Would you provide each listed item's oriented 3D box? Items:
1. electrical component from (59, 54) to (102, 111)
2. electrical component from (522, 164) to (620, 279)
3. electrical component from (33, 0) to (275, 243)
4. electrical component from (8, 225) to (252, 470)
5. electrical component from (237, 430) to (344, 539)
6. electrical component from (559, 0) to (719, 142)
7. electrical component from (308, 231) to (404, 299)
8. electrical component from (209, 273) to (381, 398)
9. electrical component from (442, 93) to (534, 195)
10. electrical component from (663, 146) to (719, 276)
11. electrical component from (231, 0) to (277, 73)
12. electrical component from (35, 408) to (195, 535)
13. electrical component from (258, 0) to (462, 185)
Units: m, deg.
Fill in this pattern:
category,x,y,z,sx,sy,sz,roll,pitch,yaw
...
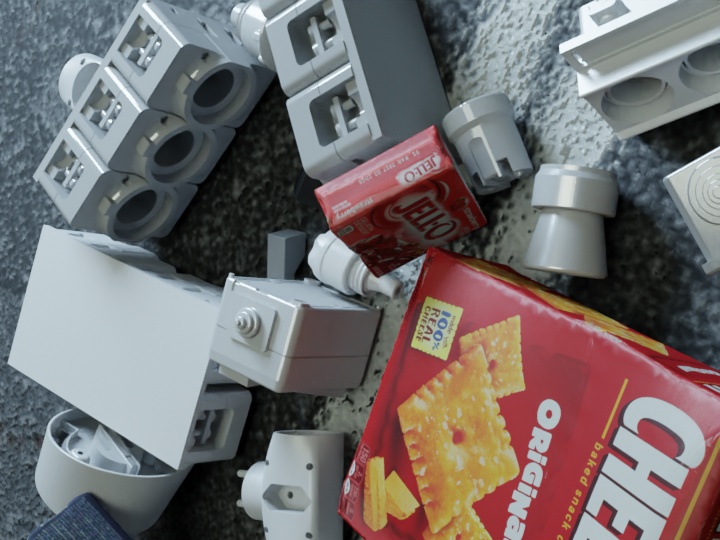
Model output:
category,x,y,z,sx,sy,sz,roll,pitch,yaw
electrical component,-0.187,-0.111,0.790,0.077,0.044,0.079,27,102,34
electrical component,0.111,-0.025,0.566,0.045,0.045,0.055,8,90,36
electrical component,-0.136,-0.095,0.723,0.061,0.089,0.150,49,113,27
electrical component,-0.152,0.048,0.742,0.186,0.060,0.105,22,99,35
electrical component,-0.046,0.138,0.668,0.079,0.043,0.077,-3,85,35
electrical component,0.169,-0.119,0.520,0.121,0.079,0.063,-20,53,33
electrical component,0.000,0.000,0.652,0.061,0.035,0.035,28,103,31
electrical component,-0.044,0.041,0.641,0.062,0.096,0.061,21,99,35
electrical component,0.073,-0.070,0.603,0.040,0.040,0.046,-28,77,31
electrical component,0.191,-0.043,0.478,0.100,0.100,0.048,-31,82,30
electrical component,-0.060,-0.159,0.703,0.062,0.048,0.048,32,105,41
electrical component,-0.166,0.129,0.724,0.099,0.099,0.064,41,116,31
electrical component,-0.006,-0.125,0.632,0.062,0.089,0.150,-25,72,32
